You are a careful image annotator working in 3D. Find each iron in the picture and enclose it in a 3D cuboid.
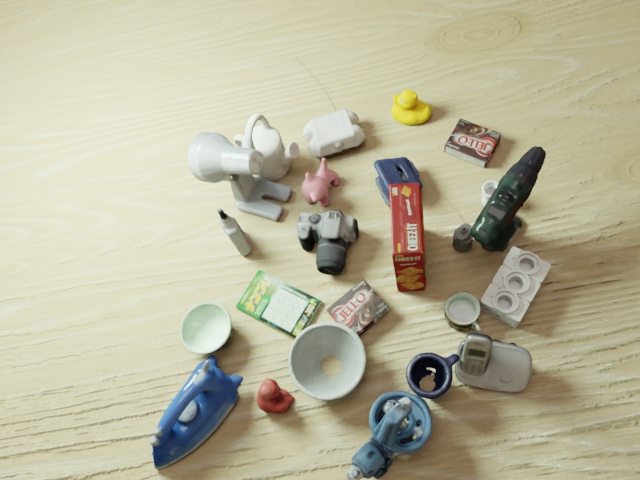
[{"bbox_3d":[-0.282,0.362,1.194,0.118,0.142,0.258,30,74,21],"label":"iron"}]

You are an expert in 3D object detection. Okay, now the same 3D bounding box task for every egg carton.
[{"bbox_3d":[0.036,-0.272,1.475,0.150,0.069,0.107,-19,63,1],"label":"egg carton"}]

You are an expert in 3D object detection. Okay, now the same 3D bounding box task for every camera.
[{"bbox_3d":[0.012,0.005,1.333,0.143,0.101,0.137,3,66,11],"label":"camera"}]

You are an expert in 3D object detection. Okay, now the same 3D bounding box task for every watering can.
[{"bbox_3d":[-0.134,-0.235,1.418,0.172,0.194,0.101,-4,65,8],"label":"watering can"}]

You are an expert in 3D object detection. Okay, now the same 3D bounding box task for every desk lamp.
[{"bbox_3d":[-0.192,-0.161,1.383,0.202,0.214,0.118,17,69,17],"label":"desk lamp"}]

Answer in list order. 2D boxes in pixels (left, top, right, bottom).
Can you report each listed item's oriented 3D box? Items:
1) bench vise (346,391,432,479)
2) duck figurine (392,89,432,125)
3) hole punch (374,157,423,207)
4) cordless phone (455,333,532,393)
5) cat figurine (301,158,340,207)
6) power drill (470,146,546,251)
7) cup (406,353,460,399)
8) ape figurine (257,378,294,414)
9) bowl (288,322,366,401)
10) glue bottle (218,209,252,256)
[{"bbox_3d":[0.136,0.372,1.073,0.121,0.220,0.207,21,71,19],"label":"bench vise"},{"bbox_3d":[0.234,-0.348,1.467,0.104,0.086,0.077,12,68,15],"label":"duck figurine"},{"bbox_3d":[0.189,-0.151,1.380,0.101,0.091,0.108,-23,63,-1],"label":"hole punch"},{"bbox_3d":[0.343,0.232,1.122,0.147,0.185,0.094,4,66,12],"label":"cordless phone"},{"bbox_3d":[-0.005,-0.139,1.393,0.067,0.118,0.128,16,69,17],"label":"cat figurine"},{"bbox_3d":[0.403,-0.069,1.239,0.075,0.209,0.230,32,74,22],"label":"power drill"},{"bbox_3d":[0.233,0.277,1.171,0.118,0.095,0.091,-33,64,-6],"label":"cup"},{"bbox_3d":[-0.102,0.327,1.207,0.076,0.092,0.077,-19,63,1],"label":"ape figurine"},{"bbox_3d":[0.020,0.264,1.225,0.167,0.075,0.167,-4,65,8],"label":"bowl"},{"bbox_3d":[-0.207,-0.028,1.345,0.037,0.173,0.078,-31,64,-5],"label":"glue bottle"}]
